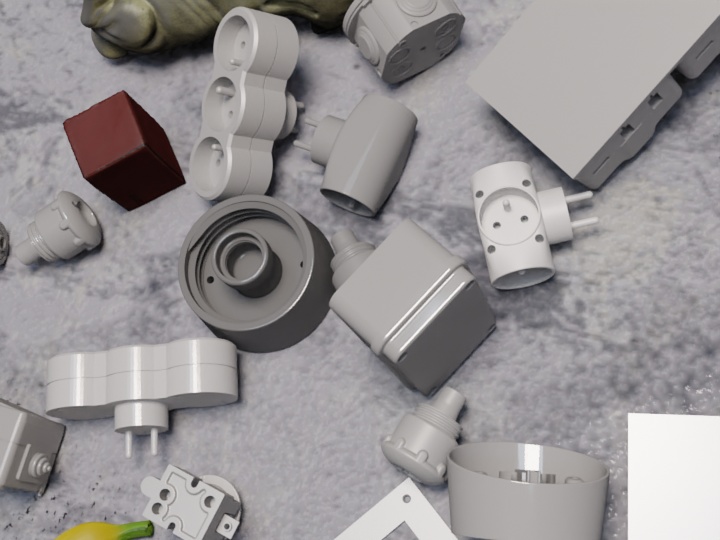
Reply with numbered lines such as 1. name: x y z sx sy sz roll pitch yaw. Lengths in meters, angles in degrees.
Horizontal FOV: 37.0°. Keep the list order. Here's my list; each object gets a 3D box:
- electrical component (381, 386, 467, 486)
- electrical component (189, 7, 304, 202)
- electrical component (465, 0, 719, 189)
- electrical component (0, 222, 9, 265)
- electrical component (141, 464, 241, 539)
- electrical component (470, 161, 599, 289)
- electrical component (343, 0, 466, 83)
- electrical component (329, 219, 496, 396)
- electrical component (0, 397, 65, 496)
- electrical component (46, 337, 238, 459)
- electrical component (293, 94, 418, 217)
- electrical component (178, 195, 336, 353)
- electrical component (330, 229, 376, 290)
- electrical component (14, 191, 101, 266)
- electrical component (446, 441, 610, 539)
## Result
1. electrical component: 0.047 0.106 0.702 0.048 0.048 0.062 28 75 19
2. electrical component: -0.071 -0.115 0.784 0.052 0.074 0.138 25 106 45
3. electrical component: 0.177 -0.159 0.719 0.186 0.060 0.105 -49 64 14
4. electrical component: -0.305 -0.020 0.825 0.065 0.044 0.044 -1 73 8
5. electrical component: -0.107 0.158 0.715 0.066 0.055 0.048 24 80 19
6. electrical component: 0.120 -0.034 0.727 0.079 0.044 0.077 -13 71 9
7. electrical component: 0.032 -0.178 0.774 0.080 0.080 0.051 -33 75 2
8. electrical component: 0.038 0.028 0.691 0.078 0.113 0.057 -47 66 -4
9. electrical component: -0.257 0.119 0.759 0.096 0.061 0.061 12 76 16
10. electrical component: -0.152 0.093 0.747 0.138 0.052 0.073 -7 72 11
11. electrical component: -0.009 -0.088 0.773 0.079 0.044 0.077 21 79 18
12. electrical component: -0.075 -0.001 0.754 0.108 0.060 0.108 -4 73 12
13. electrical component: 0.000 0.000 0.746 0.048 0.048 0.062 -30 62 3
14. electrical component: -0.230 -0.026 0.808 0.062 0.048 0.048 -32 69 9
15. electrical component: 0.101 0.136 0.654 0.099 0.099 0.064 1 80 13
